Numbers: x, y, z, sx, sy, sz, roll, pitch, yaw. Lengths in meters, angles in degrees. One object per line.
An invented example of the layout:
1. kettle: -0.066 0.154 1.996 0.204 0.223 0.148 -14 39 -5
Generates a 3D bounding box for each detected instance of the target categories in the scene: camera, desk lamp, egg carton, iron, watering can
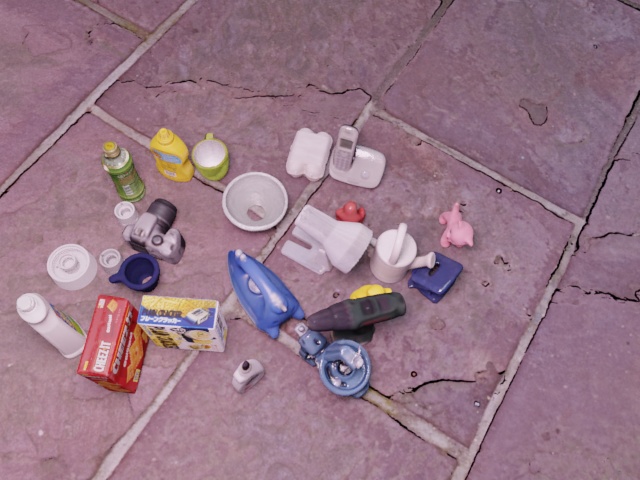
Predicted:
1. camera: -0.397 -0.031 1.416 0.143 0.101 0.137 21 67 5
2. desk lamp: 0.013 0.005 1.367 0.203 0.213 0.118 27 67 8
3. egg carton: -0.029 -0.231 1.547 0.107 0.069 0.150 13 66 2
4. iron: -0.149 0.099 1.354 0.119 0.141 0.258 -36 73 -17
5. watering can: 0.190 0.026 1.381 0.173 0.194 0.101 -1 66 -4

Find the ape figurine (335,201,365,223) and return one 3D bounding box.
1. ape figurine: 0.078 -0.068 1.470 0.078 0.092 0.076 14 66 2

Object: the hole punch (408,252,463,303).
1. hole punch: 0.284 0.087 1.417 0.101 0.091 0.109 39 69 13

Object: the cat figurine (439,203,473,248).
1. cat figurine: 0.351 -0.033 1.460 0.067 0.118 0.128 0 66 -3

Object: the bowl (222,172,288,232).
1. bowl: -0.165 -0.087 1.471 0.167 0.075 0.167 2 66 -3

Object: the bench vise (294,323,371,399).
1. bench vise: 0.023 0.261 1.253 0.207 0.220 0.121 23 67 6

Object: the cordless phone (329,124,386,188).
1. cordless phone: 0.102 -0.222 1.488 0.147 0.185 0.094 13 66 2

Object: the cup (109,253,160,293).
1. cup: -0.433 0.092 1.363 0.118 0.095 0.091 -16 68 -11

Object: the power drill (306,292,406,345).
1. power drill: 0.076 0.185 1.295 0.230 0.208 0.075 -16 68 -10

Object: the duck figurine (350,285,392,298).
1. duck figurine: 0.126 0.137 1.387 0.104 0.086 0.077 -4 67 -6

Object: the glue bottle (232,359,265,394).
1. glue bottle: -0.159 0.289 1.253 0.037 0.173 0.078 43 71 14
